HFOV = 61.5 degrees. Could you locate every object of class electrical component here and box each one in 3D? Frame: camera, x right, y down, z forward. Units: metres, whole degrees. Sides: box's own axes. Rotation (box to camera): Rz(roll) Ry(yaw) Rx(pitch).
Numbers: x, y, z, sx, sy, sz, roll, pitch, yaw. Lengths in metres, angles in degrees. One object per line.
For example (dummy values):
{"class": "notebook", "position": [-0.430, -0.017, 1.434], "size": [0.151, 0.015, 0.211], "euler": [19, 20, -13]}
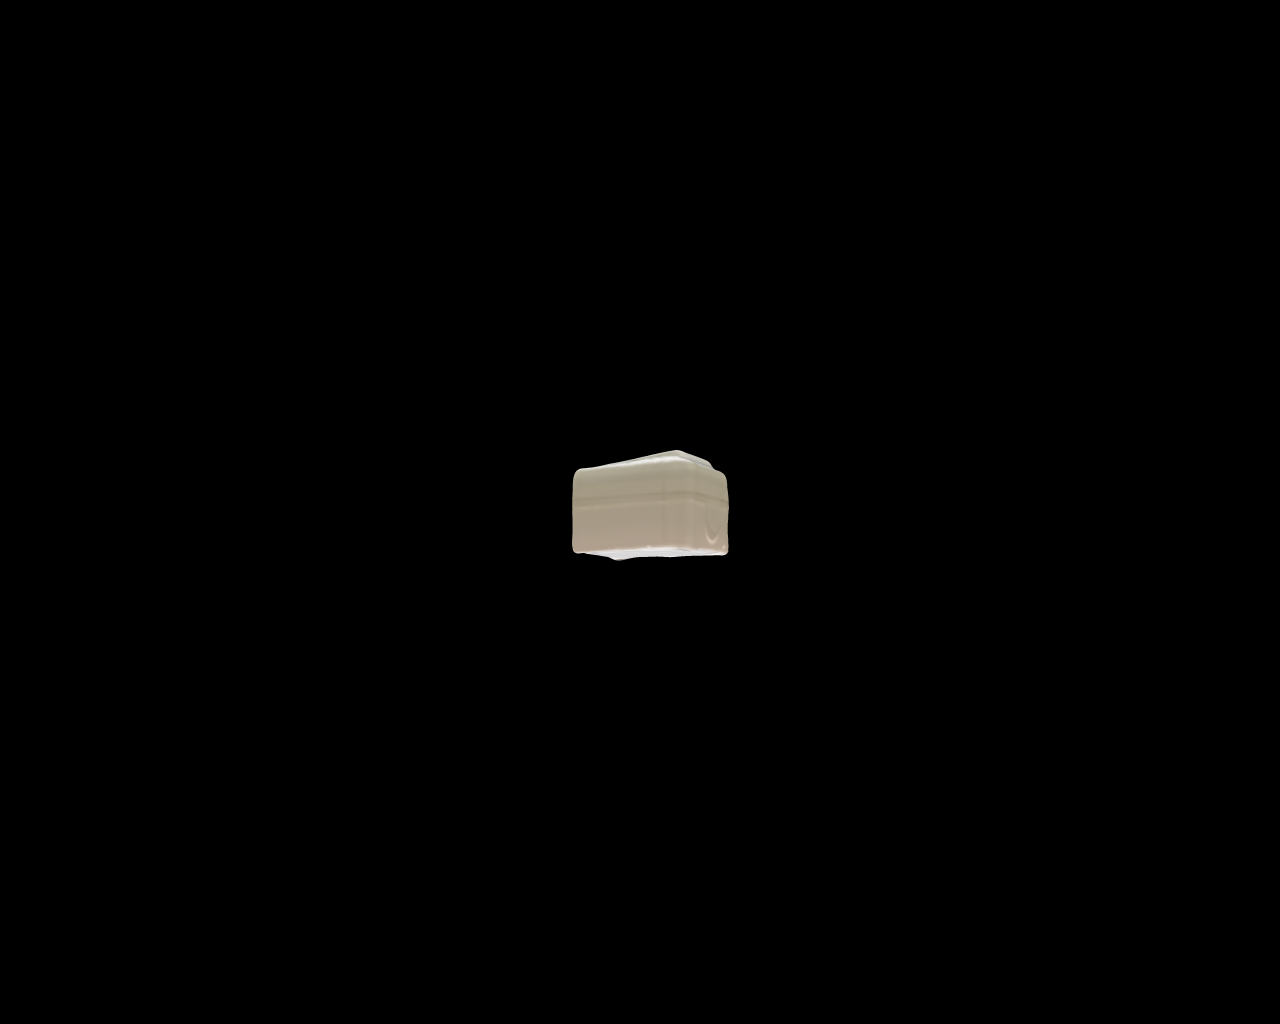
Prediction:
{"class": "electrical component", "position": [0.001, -0.003, 0.650], "size": [0.096, 0.061, 0.062], "euler": [-3, -7, 26]}
